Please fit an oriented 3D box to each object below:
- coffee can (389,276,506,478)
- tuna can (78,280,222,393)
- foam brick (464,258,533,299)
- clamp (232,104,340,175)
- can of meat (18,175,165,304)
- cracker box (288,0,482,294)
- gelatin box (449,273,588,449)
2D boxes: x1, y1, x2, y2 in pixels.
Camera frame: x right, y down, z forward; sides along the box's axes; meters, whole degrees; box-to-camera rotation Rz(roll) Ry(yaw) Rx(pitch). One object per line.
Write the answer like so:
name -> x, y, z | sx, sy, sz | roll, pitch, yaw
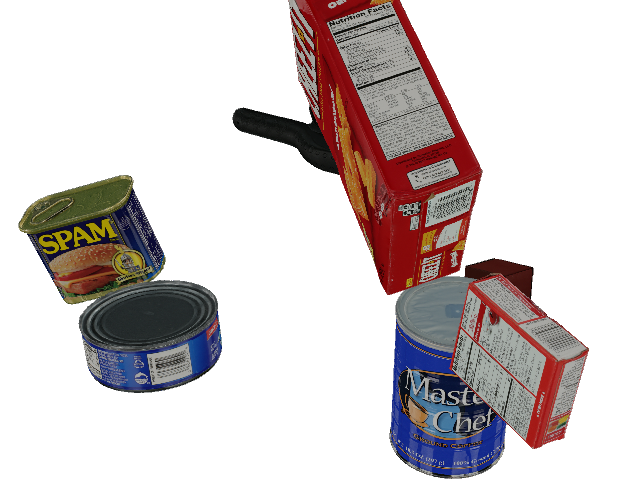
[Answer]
coffee can -> 0.112, 0.116, 0.912 | 0.103, 0.140, 0.103 | 0, 31, 0
tuna can -> -0.104, 0.059, 0.663 | 0.086, 0.034, 0.086 | -4, 25, 2
foam brick -> 0.183, 0.063, 1.105 | 0.051, 0.078, 0.053 | -14, 20, -43
clamp -> -0.010, -0.108, 1.115 | 0.120, 0.039, 0.172 | -18, 37, -26
can of meat -> -0.195, 0.001, 0.924 | 0.102, 0.084, 0.057 | -14, 31, 12
cracker box -> 0.041, -0.089, 0.797 | 0.072, 0.214, 0.164 | -19, -24, -7
gelatin box -> 0.124, 0.075, 0.676 | 0.030, 0.073, 0.089 | -15, 38, -28
